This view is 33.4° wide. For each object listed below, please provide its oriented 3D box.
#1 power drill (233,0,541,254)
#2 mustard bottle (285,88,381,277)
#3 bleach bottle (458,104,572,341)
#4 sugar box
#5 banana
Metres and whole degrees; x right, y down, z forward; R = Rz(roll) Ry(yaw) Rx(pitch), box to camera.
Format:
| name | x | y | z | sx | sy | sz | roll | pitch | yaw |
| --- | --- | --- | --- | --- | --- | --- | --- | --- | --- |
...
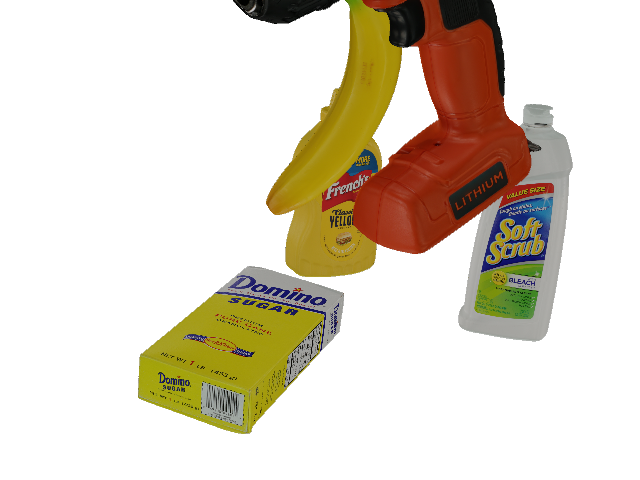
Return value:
| name | x | y | z | sx | sy | sz | roll | pitch | yaw |
| --- | --- | --- | --- | --- | --- | --- | --- | --- | --- |
| power drill | 0.043 | -0.089 | 0.514 | 0.184 | 0.187 | 0.057 | -33 | 42 | -29 |
| mustard bottle | 0.016 | -0.060 | 1.097 | 0.096 | 0.192 | 0.058 | -5 | 21 | -24 |
| bleach bottle | 0.212 | -0.021 | 1.149 | 0.103 | 0.251 | 0.068 | 9 | 18 | 16 |
| sugar box | -0.057 | 0.079 | 0.834 | 0.093 | 0.048 | 0.176 | 16 | 29 | 18 |
| banana | 0.015 | -0.098 | 0.758 | 0.069 | 0.198 | 0.037 | 7 | 37 | -15 |
